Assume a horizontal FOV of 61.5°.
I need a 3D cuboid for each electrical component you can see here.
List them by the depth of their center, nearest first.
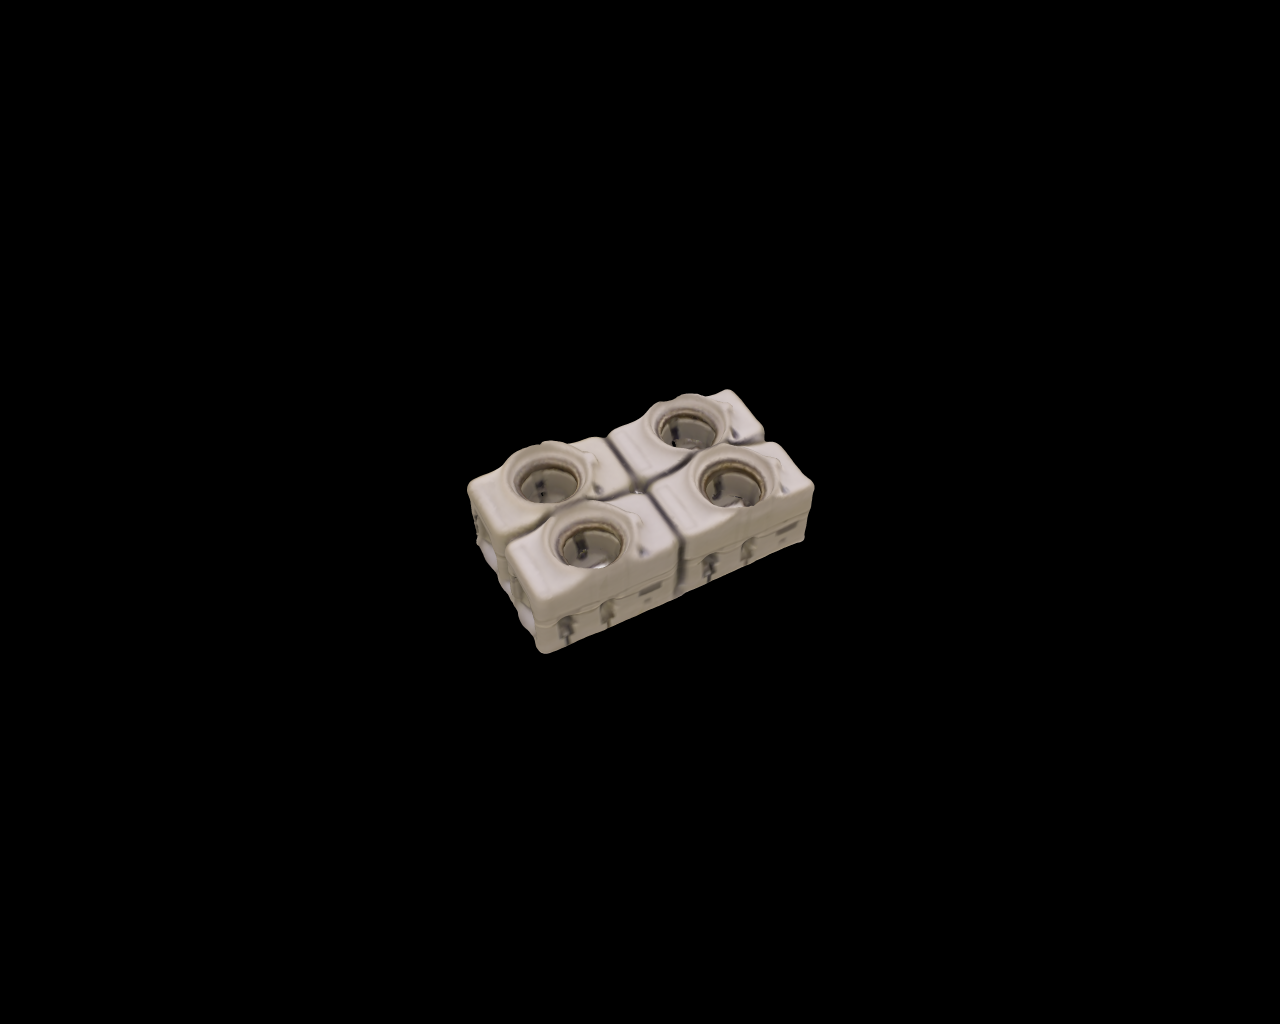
[{"bbox_3d":[0.001,-0.003,0.650,0.186,0.105,0.060,-22,-38,-18],"label":"electrical component"}]
